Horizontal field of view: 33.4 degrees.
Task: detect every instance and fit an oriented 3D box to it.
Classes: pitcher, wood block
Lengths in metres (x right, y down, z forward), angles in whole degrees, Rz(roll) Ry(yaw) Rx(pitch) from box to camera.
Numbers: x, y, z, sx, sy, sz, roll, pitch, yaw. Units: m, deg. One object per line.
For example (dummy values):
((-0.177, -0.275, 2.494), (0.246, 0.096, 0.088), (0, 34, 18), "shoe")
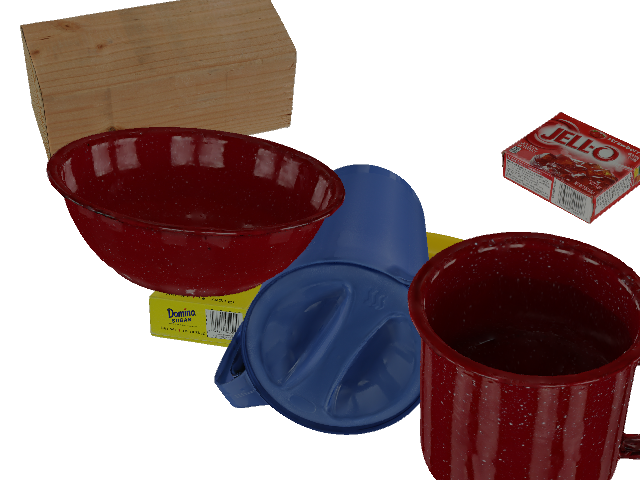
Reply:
((0.015, 0.034, 0.816), (0.149, 0.145, 0.242), (13, 24, 1), "pitcher")
((-0.133, -0.135, 0.888), (0.205, 0.090, 0.091), (-13, -37, -17), "wood block")

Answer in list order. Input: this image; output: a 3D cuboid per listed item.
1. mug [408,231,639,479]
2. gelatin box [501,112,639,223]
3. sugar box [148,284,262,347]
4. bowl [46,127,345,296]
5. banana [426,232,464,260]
((0.092, 0.057, 0.421), (0.117, 0.081, 0.093), (7, 36, 14), "mug")
((0.198, -0.059, 0.833), (0.073, 0.030, 0.089), (-33, 48, -28), "gelatin box")
((-0.083, 0.037, 0.995), (0.093, 0.048, 0.176), (7, 27, 12), "sugar box")
((-0.069, -0.013, 0.590), (0.162, 0.055, 0.162), (6, 22, -3), "bowl")
((0.114, 0.021, 1.068), (0.198, 0.037, 0.069), (6, 44, 12), "banana")
